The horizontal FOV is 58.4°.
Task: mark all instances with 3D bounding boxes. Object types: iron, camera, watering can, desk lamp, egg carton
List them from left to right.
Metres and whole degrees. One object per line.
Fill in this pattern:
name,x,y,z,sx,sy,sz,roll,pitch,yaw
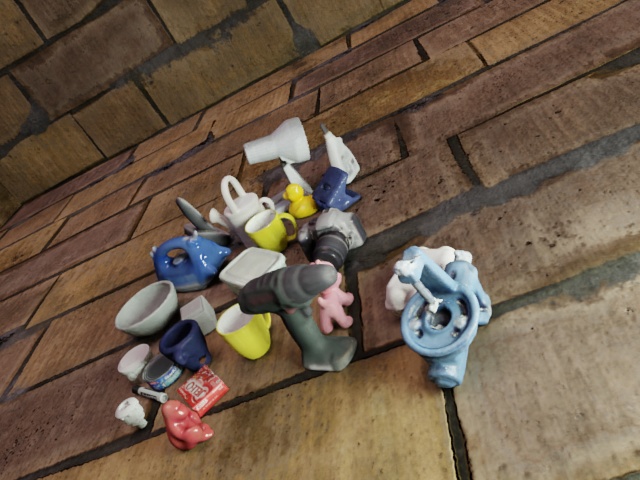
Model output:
iron,-0.366,0.051,1.495,0.257,0.142,0.119,-13,33,31
watering can,-0.206,-0.076,1.484,0.173,0.194,0.100,-30,28,4
desk lamp,-0.101,-0.204,1.567,0.203,0.214,0.117,-32,28,0
camera,0.011,0.004,1.240,0.142,0.101,0.137,-15,32,28
egg carton,0.183,0.073,0.994,0.107,0.069,0.150,-2,40,43

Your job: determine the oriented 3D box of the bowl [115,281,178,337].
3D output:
bowl,-0.410,0.180,1.401,0.167,0.075,0.167,-24,29,14

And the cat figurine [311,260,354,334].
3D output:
cat figurine,0.010,0.094,1.079,0.067,0.118,0.128,-23,29,16

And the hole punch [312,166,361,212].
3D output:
hole punch,0.031,-0.121,1.434,0.101,0.091,0.108,-38,29,-12

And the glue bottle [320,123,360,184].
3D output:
glue bottle,0.044,-0.236,1.518,0.037,0.173,0.078,-4,38,41

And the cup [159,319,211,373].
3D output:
cup,-0.263,0.229,1.155,0.091,0.095,0.117,-30,28,3

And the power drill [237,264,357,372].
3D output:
power drill,-0.025,0.126,0.964,0.228,0.209,0.076,-7,37,38

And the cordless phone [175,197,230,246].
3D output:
cordless phone,-0.345,-0.055,1.599,0.094,0.185,0.147,-42,30,-19

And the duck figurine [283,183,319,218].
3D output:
duck figurine,-0.053,-0.111,1.506,0.104,0.086,0.078,-5,38,40

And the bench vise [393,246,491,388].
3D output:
bench vise,0.167,0.077,0.842,0.121,0.220,0.207,-19,30,22

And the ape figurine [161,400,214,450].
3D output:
ape figurine,-0.240,0.316,0.996,0.076,0.092,0.077,-28,28,8
